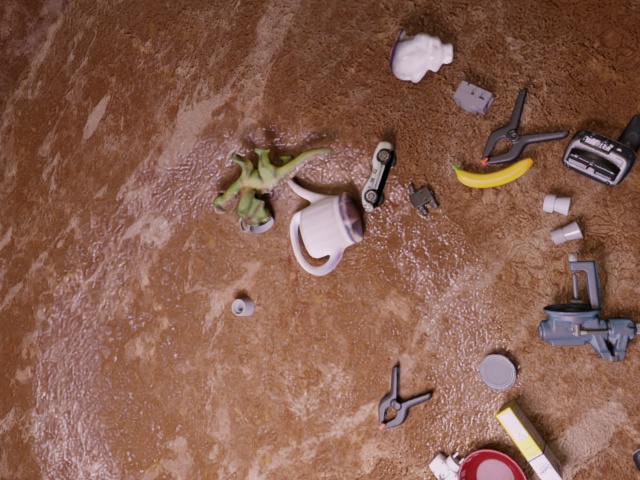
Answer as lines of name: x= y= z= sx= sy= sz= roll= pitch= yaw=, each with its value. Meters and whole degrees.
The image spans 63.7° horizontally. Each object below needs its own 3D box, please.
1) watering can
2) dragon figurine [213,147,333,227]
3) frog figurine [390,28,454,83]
watering can: x=0.005 y=-0.075 z=1.481 sx=0.223 sy=0.103 sz=0.354 roll=-22 pitch=65 yaw=22
dragon figurine: x=-0.160 y=-0.150 z=1.524 sx=0.409 sy=0.121 sz=0.246 roll=-4 pitch=69 yaw=30
frog figurine: x=0.276 y=-0.494 z=1.404 sx=0.160 sy=0.125 sz=0.134 roll=22 pitch=127 yaw=17
